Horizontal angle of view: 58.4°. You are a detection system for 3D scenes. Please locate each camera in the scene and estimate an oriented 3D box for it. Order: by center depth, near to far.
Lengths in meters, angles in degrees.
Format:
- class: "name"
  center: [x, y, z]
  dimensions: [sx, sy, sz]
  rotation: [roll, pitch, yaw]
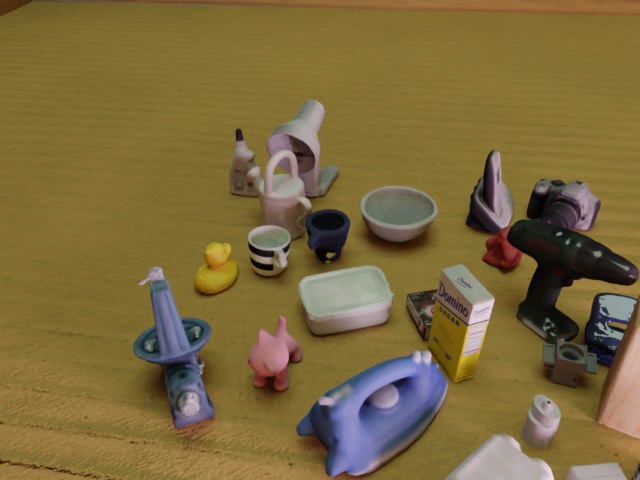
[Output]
- class: "camera"
  center: [0.517, -0.071, 1.247]
  dimensions: [0.142, 0.101, 0.137]
  rotation: [27, 45, 33]

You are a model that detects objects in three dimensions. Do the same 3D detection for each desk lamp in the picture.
- class: "desk lamp"
  center: [-0.036, -0.210, 1.360]
  dimensions: [0.117, 0.214, 0.203]
  rotation: [11, 39, 16]

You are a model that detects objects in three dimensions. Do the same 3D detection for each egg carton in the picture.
- class: "egg carton"
  center: [0.231, 0.328, 0.751]
  dimensions: [0.151, 0.069, 0.107]
  rotation: [-28, 44, -31]

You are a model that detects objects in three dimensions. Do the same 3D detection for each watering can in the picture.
- class: "watering can"
  center: [-0.089, -0.105, 1.238]
  dimensions: [0.172, 0.194, 0.101]
  rotation: [11, 39, 16]

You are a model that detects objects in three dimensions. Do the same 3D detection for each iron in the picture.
- class: "iron"
  center: [0.095, 0.224, 0.836]
  dimensions: [0.259, 0.141, 0.118]
  rotation: [-23, 42, -26]

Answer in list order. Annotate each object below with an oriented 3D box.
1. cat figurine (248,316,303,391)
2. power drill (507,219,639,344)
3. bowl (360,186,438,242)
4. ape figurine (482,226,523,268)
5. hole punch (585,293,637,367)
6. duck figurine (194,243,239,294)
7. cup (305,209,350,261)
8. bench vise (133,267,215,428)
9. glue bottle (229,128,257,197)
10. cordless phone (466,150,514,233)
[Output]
- class: "cat figurine"
  center: [-0.075, 0.179, 0.922]
  dimensions: [0.067, 0.118, 0.128]
  rotation: [8, 38, 13]
- class: "power drill"
  center: [0.410, 0.071, 0.972]
  dimensions: [0.076, 0.209, 0.228]
  rotation: [-22, 41, -25]
- class: "bowl"
  center: [0.169, -0.046, 1.249]
  dimensions: [0.167, 0.075, 0.167]
  rotation: [-1, 37, 1]
- class: "ape figurine"
  center: [0.373, 0.011, 1.151]
  dimensions: [0.076, 0.092, 0.077]
  rotation: [-3, 37, -1]
- class: "hole punch"
  center: [0.503, 0.154, 0.955]
  dimensions: [0.108, 0.091, 0.101]
  rotation: [14, 40, 20]
- class: "duck figurine"
  center: [-0.208, 0.048, 1.129]
  dimensions: [0.077, 0.086, 0.105]
  rotation: [20, 42, 26]
- class: "cup"
  center: [0.011, 0.004, 1.172]
  dimensions: [0.091, 0.095, 0.118]
  rotation: [17, 41, 23]
- class: "bench vise"
  center: [-0.209, 0.158, 0.870]
  dimensions: [0.122, 0.220, 0.206]
  rotation: [-27, 44, -30]
- class: "glue bottle"
  center: [-0.183, -0.186, 1.367]
  dimensions: [0.078, 0.173, 0.037]
  rotation: [8, 38, 14]
- class: "cordless phone"
  center: [0.384, -0.124, 1.253]
  dimensions: [0.094, 0.185, 0.148]
  rotation: [12, 39, 18]
